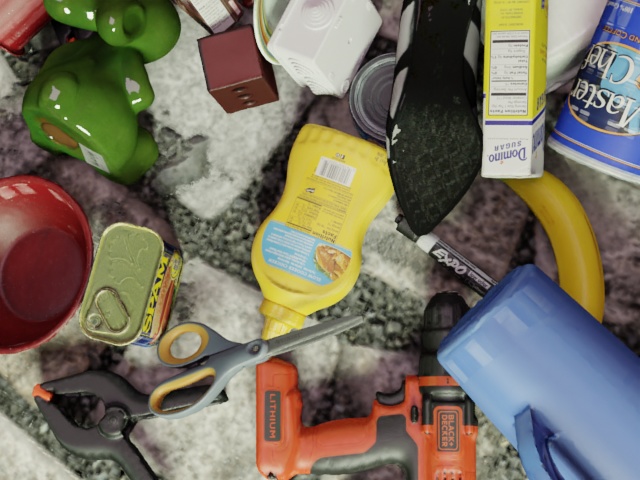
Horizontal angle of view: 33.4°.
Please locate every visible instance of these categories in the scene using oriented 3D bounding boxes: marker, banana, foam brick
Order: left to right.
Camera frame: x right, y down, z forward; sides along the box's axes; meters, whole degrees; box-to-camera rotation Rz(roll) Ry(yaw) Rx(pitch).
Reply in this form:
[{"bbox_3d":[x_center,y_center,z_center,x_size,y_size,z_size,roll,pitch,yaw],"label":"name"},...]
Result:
[{"bbox_3d":[-0.073,-0.152,0.957,0.053,0.078,0.051,-15,80,7],"label":"foam brick"},{"bbox_3d":[0.114,0.017,0.930,0.121,0.020,0.020,39,87,12],"label":"marker"},{"bbox_3d":[0.205,0.015,0.912,0.070,0.037,0.198,-26,75,25],"label":"banana"}]

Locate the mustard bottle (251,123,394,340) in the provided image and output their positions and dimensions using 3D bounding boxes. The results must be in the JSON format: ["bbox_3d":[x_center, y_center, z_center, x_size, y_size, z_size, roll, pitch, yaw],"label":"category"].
[{"bbox_3d":[-0.006,0.001,0.930,0.096,0.058,0.191,22,84,12],"label":"mustard bottle"}]

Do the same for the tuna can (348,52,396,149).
[{"bbox_3d":[0.068,-0.123,0.953,0.086,0.033,0.086,-1,81,7],"label":"tuna can"}]

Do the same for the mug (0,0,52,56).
[{"bbox_3d":[-0.278,-0.235,0.977,0.081,0.093,0.117,-40,33,10],"label":"mug"}]

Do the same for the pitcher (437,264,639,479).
[{"bbox_3d":[0.204,0.141,0.815,0.145,0.149,0.243,-44,85,-4],"label":"pitcher"}]

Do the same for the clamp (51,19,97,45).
[{"bbox_3d":[-0.223,-0.276,1.019,0.165,0.036,0.210,14,87,19],"label":"clamp"}]

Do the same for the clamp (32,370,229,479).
[{"bbox_3d":[-0.174,0.172,0.933,0.171,0.039,0.120,9,67,11],"label":"clamp"}]

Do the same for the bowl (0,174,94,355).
[{"bbox_3d":[-0.263,0.026,0.958,0.162,0.055,0.162,-4,76,16],"label":"bowl"}]

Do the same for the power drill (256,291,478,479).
[{"bbox_3d":[0.041,0.135,0.902,0.188,0.057,0.184,-1,77,9],"label":"power drill"}]

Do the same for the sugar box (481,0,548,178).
[{"bbox_3d":[0.159,-0.138,0.858,0.048,0.093,0.176,-1,94,18],"label":"sugar box"}]

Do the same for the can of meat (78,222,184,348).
[{"bbox_3d":[-0.161,0.043,0.932,0.057,0.084,0.102,13,82,10],"label":"can of meat"}]

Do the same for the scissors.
[{"bbox_3d":[-0.063,0.083,0.904,0.202,0.016,0.096,-32,50,10],"label":"scissors"}]

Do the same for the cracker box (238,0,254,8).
[{"bbox_3d":[-0.021,-0.318,0.933,0.213,0.164,0.072,-43,79,0],"label":"cracker box"}]

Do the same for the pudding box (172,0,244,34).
[{"bbox_3d":[-0.126,-0.240,0.952,0.039,0.090,0.114,-45,49,-4],"label":"pudding box"}]

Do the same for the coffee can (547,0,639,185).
[{"bbox_3d":[0.260,-0.125,0.869,0.103,0.102,0.140,23,106,11],"label":"coffee can"}]
